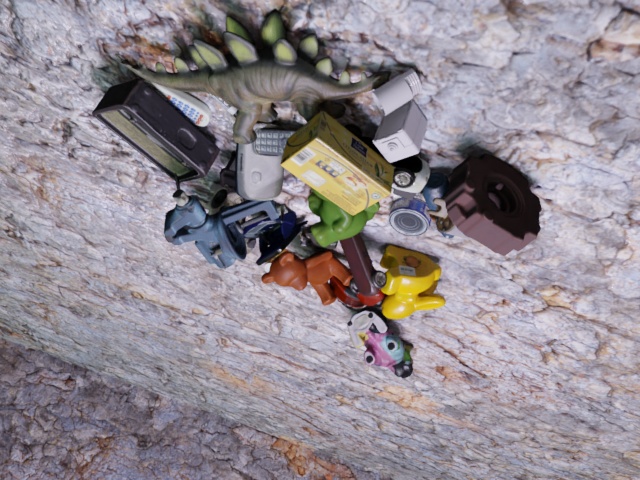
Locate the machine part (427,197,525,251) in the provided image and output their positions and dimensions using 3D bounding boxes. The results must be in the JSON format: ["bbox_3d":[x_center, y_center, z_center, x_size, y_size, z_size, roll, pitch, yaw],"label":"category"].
[{"bbox_3d":[0.299,-0.032,0.975,0.243,0.079,0.079,13,150,-24],"label":"machine part"}]

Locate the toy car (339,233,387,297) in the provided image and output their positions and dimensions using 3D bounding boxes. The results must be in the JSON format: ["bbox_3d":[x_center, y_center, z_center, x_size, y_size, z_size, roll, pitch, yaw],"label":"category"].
[{"bbox_3d":[0.082,0.026,1.171,0.089,0.053,0.202,-26,84,55],"label":"toy car"}]

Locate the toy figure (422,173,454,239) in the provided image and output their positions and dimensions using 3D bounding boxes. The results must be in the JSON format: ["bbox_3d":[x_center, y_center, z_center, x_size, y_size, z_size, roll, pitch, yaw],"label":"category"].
[{"bbox_3d":[0.237,-0.062,1.026,0.064,0.058,0.154,40,167,43],"label":"toy figure"}]

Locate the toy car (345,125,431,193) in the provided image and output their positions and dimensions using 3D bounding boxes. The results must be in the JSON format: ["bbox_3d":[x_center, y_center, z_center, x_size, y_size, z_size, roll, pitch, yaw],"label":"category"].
[{"bbox_3d":[0.101,-0.147,0.971,0.202,0.073,0.056,20,144,2],"label":"toy car"}]

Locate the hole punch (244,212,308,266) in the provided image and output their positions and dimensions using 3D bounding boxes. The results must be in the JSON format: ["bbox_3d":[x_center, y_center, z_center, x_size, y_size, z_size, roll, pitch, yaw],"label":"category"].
[{"bbox_3d":[-0.112,-0.018,1.226,0.092,0.116,0.142,50,133,-6],"label":"hole punch"}]

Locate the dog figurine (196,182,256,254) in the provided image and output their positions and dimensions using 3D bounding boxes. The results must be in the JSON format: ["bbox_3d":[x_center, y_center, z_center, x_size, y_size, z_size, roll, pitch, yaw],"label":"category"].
[{"bbox_3d":[-0.196,-0.040,1.271,0.172,0.121,0.190,-9,149,41],"label":"dog figurine"}]

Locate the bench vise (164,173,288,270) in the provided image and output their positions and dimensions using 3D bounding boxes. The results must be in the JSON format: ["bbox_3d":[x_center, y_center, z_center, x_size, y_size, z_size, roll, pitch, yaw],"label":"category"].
[{"bbox_3d":[-0.188,-0.043,1.102,0.241,0.129,0.223,-19,124,8],"label":"bench vise"}]

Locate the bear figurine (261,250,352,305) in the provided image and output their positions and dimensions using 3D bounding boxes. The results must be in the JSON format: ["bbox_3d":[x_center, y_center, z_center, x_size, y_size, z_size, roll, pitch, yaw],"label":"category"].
[{"bbox_3d":[-0.027,0.083,1.232,0.120,0.196,0.132,-48,70,25],"label":"bear figurine"}]

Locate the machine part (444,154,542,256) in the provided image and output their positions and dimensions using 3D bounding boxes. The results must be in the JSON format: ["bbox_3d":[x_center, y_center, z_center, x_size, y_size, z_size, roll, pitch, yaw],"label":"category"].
[{"bbox_3d":[0.294,-0.063,0.903,0.179,0.179,0.056,29,141,-11],"label":"machine part"}]

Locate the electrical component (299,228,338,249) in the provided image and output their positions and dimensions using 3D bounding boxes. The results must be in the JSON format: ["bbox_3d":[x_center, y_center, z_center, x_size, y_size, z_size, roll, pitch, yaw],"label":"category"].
[{"bbox_3d":[-0.001,-0.003,1.242,0.102,0.045,0.078,3,140,25],"label":"electrical component"}]

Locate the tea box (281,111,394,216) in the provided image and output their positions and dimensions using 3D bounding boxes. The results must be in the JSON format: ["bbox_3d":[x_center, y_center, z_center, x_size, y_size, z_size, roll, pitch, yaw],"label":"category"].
[{"bbox_3d":[0.032,-0.123,0.897,0.169,0.068,0.098,33,139,-29],"label":"tea box"}]

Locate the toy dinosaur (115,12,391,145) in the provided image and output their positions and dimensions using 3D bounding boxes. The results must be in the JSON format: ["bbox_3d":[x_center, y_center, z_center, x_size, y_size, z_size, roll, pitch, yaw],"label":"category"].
[{"bbox_3d":[-0.117,-0.270,0.906,0.472,0.105,0.198,-1,133,15],"label":"toy dinosaur"}]

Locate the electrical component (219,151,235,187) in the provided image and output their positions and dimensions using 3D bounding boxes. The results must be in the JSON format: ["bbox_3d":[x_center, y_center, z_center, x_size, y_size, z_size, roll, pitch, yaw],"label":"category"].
[{"bbox_3d":[-0.142,-0.131,1.121,0.119,0.075,0.047,20,146,10],"label":"electrical component"}]

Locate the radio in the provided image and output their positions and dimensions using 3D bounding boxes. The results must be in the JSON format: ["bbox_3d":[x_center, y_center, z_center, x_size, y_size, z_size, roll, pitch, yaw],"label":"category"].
[{"bbox_3d":[-0.320,-0.211,1.073,0.131,0.073,0.229,1,150,44],"label":"radio"}]

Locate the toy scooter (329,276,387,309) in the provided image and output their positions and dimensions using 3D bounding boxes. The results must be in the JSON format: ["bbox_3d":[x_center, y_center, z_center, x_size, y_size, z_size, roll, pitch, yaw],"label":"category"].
[{"bbox_3d":[0.086,0.116,1.334,0.135,0.075,0.184,41,145,-23],"label":"toy scooter"}]

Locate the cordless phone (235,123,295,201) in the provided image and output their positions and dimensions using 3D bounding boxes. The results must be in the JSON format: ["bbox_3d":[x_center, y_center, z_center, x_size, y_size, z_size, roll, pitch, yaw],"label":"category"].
[{"bbox_3d":[-0.066,-0.145,1.026,0.184,0.089,0.146,4,98,4],"label":"cordless phone"}]

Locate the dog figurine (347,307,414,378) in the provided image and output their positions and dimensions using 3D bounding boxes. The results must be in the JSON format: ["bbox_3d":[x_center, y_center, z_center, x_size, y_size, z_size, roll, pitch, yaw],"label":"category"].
[{"bbox_3d":[0.181,0.287,1.483,0.108,0.192,0.219,-38,150,11],"label":"dog figurine"}]

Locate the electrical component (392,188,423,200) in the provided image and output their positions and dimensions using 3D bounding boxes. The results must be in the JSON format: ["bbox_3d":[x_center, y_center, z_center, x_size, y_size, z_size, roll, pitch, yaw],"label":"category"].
[{"bbox_3d":[0.169,-0.108,1.032,0.094,0.021,0.063,21,144,2],"label":"electrical component"}]

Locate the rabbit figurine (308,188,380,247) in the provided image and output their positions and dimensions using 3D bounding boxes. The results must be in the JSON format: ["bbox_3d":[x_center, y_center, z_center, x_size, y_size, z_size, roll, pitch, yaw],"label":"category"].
[{"bbox_3d":[0.040,-0.076,1.048,0.159,0.121,0.170,-4,148,15],"label":"rabbit figurine"}]

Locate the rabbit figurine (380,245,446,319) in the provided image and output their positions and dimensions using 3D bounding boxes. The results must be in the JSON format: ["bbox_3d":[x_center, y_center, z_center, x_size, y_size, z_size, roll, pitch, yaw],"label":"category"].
[{"bbox_3d":[0.200,0.110,1.227,0.162,0.122,0.173,5,126,-14],"label":"rabbit figurine"}]
